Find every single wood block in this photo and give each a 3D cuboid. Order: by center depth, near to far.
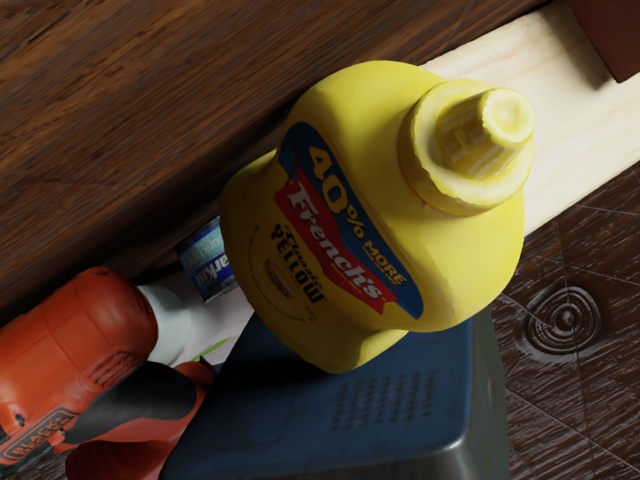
[{"bbox_3d":[0.110,-0.060,0.542,0.205,0.090,0.091,-30,176,-33],"label":"wood block"}]

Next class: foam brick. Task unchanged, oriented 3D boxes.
[{"bbox_3d":[0.163,-0.118,0.490,0.078,0.053,0.051,-32,177,-25],"label":"foam brick"}]

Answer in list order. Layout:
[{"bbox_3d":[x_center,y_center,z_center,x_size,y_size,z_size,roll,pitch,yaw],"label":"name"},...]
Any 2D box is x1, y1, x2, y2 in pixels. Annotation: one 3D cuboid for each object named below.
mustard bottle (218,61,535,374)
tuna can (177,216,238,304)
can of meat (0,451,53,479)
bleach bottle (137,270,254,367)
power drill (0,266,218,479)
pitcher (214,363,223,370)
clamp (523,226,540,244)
[{"bbox_3d":[0.021,-0.010,0.383,0.058,0.096,0.192,-29,176,-25],"label":"mustard bottle"},{"bbox_3d":[-0.035,-0.001,0.582,0.086,0.034,0.086,-31,177,-2],"label":"tuna can"},{"bbox_3d":[-0.177,0.103,0.644,0.102,0.057,0.084,-32,179,10],"label":"can of meat"},{"bbox_3d":[-0.083,0.050,0.685,0.102,0.068,0.250,-33,175,8],"label":"bleach bottle"},{"bbox_3d":[-0.129,0.099,0.514,0.184,0.057,0.187,-36,157,5],"label":"power drill"},{"bbox_3d":[-0.030,0.069,1.121,0.243,0.149,0.145,-35,161,7],"label":"pitcher"},{"bbox_3d":[0.120,-0.011,0.697,0.164,0.036,0.210,-40,168,-37],"label":"clamp"}]
